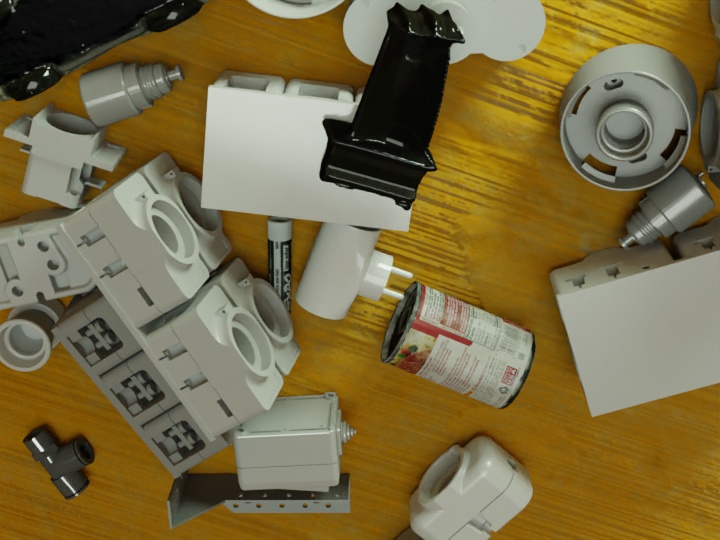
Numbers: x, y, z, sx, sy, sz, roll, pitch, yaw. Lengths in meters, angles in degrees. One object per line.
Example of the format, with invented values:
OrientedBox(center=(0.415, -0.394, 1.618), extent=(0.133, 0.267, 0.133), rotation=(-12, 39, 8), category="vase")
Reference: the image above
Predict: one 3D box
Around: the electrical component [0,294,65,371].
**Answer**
OrientedBox(center=(-0.257, 0.048, 0.843), extent=(0.045, 0.055, 0.045), rotation=(1, 112, 1), category="electrical component")

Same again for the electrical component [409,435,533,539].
OrientedBox(center=(0.087, 0.187, 0.891), extent=(0.059, 0.053, 0.095), rotation=(41, 108, -14), category="electrical component")

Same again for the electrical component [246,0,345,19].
OrientedBox(center=(-0.041, -0.223, 0.722), extent=(0.099, 0.064, 0.099), rotation=(1, 112, 1), category="electrical component")

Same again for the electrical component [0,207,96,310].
OrientedBox(center=(-0.241, -0.011, 0.816), extent=(0.095, 0.059, 0.053), rotation=(-11, 112, 6), category="electrical component")

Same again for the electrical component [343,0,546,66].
OrientedBox(center=(0.058, -0.167, 0.737), extent=(0.138, 0.073, 0.052), rotation=(-2, 112, 2), category="electrical component")

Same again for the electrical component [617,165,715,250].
OrientedBox(center=(0.226, -0.043, 0.800), extent=(0.078, 0.040, 0.040), rotation=(-40, 106, 17), category="electrical component")

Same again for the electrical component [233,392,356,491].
OrientedBox(center=(-0.050, 0.141, 0.872), extent=(0.096, 0.061, 0.061), rotation=(-3, 112, 3), category="electrical component")

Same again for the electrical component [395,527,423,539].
OrientedBox(center=(0.065, 0.274, 0.923), extent=(0.096, 0.061, 0.061), rotation=(41, 108, -14), category="electrical component")

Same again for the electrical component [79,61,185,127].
OrientedBox(center=(-0.165, -0.131, 0.775), extent=(0.078, 0.040, 0.040), rotation=(-16, 111, 8), category="electrical component")

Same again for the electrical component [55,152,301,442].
OrientedBox(center=(-0.122, 0.015, 0.786), extent=(0.060, 0.105, 0.186), rotation=(-29, 103, 20), category="electrical component")

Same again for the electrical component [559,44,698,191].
OrientedBox(center=(0.193, -0.108, 0.776), extent=(0.099, 0.064, 0.099), rotation=(7, 118, 13), category="electrical component")

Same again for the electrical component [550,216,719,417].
OrientedBox(center=(0.250, 0.028, 0.818), extent=(0.186, 0.060, 0.105), rotation=(-17, 111, 8), category="electrical component")

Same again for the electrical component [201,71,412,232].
OrientedBox(center=(-0.034, -0.087, 0.778), extent=(0.150, 0.061, 0.089), rotation=(7, 112, -1), category="electrical component")

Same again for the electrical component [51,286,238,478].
OrientedBox(center=(-0.155, 0.070, 0.830), extent=(0.062, 0.089, 0.150), rotation=(-31, 108, 13), category="electrical component")

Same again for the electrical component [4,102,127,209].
OrientedBox(center=(-0.220, -0.083, 0.796), extent=(0.081, 0.042, 0.063), rotation=(19, 113, -5), category="electrical component")

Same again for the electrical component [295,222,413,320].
OrientedBox(center=(0.000, 0.000, 0.822), extent=(0.079, 0.044, 0.077), rotation=(20, 111, -7), category="electrical component")

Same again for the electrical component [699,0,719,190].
OrientedBox(center=(0.278, -0.137, 0.726), extent=(0.060, 0.105, 0.186), rotation=(-2, 112, 2), category="electrical component")
